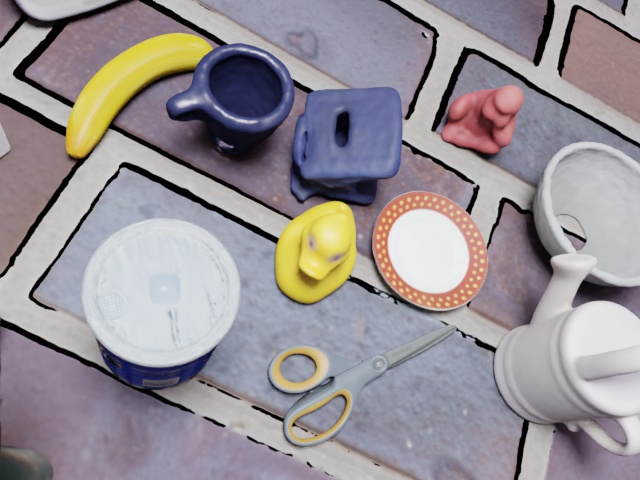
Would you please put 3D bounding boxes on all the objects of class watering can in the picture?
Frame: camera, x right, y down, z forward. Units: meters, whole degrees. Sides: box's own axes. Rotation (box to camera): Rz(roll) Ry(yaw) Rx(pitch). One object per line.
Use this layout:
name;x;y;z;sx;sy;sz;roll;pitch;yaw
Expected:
watering can;0.244;0.099;0.509;0.101;0.194;0.173;-33;82;-25

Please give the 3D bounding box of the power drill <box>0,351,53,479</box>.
power drill;-0.215;0.166;0.331;0.076;0.208;0.229;9;68;-14

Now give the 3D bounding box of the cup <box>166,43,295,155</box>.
cup;-0.089;-0.119;0.543;0.118;0.095;0.091;-21;77;-23

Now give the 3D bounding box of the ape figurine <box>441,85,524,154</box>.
ape figurine;0.191;-0.141;0.641;0.076;0.092;0.078;-31;81;-25

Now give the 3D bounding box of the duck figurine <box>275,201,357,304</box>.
duck figurine;0.005;0.002;0.531;0.077;0.086;0.105;31;64;-4

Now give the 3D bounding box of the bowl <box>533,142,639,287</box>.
bowl;0.301;-0.020;0.639;0.168;0.074;0.167;6;68;-15

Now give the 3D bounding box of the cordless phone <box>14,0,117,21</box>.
cordless phone;-0.231;-0.301;0.518;0.148;0.185;0.094;-35;83;-25

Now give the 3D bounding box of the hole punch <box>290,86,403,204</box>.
hole punch;0.025;-0.098;0.573;0.101;0.091;0.108;9;67;-14
